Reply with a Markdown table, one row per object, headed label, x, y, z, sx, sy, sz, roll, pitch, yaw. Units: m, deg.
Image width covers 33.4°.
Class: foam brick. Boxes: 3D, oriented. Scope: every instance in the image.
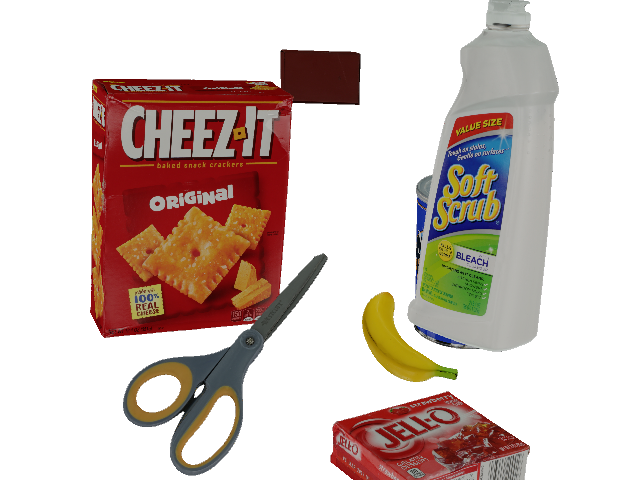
| label | x | y | z | sx | sy | sz | roll | pitch | yaw |
| --- | --- | --- | --- | --- | --- | --- | --- | --- | --- |
| foam brick | -0.001 | -0.163 | 1.066 | 0.078 | 0.051 | 0.053 | 1 | 12 | -4 |

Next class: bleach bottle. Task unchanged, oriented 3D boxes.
| label | x | y | z | sx | sy | sz | roll | pitch | yaw |
| --- | --- | --- | --- | --- | --- | --- | --- | --- | --- |
| bleach bottle | 0.123 | -0.050 | 0.791 | 0.067 | 0.251 | 0.103 | -13 | 22 | -42 |

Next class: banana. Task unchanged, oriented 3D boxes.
| label | x | y | z | sx | sy | sz | roll | pitch | yaw |
| --- | --- | --- | --- | --- | --- | --- | --- | --- | --- |
| banana | 0.084 | 0.112 | 1.221 | 0.069 | 0.037 | 0.198 | 6 | 23 | -24 |

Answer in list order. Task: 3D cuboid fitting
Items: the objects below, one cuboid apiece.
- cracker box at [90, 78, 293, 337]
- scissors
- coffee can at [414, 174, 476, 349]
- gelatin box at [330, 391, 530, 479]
| label | x | y | z | sx | sy | sz | roll | pitch | yaw |
| --- | --- | --- | --- | --- | --- | --- | --- | --- | --- |
| cracker box | -0.114 | -0.029 | 0.931 | 0.164 | 0.214 | 0.072 | -3 | 20 | -22 |
| scissors | -0.073 | 0.076 | 0.789 | 0.096 | 0.201 | 0.016 | 20 | -30 | 6 |
| coffee can | 0.139 | 0.016 | 0.994 | 0.103 | 0.140 | 0.103 | -1 | 21 | 0 |
| gelatin box | 0.062 | 0.121 | 0.608 | 0.089 | 0.030 | 0.073 | -8 | 23 | -33 |
